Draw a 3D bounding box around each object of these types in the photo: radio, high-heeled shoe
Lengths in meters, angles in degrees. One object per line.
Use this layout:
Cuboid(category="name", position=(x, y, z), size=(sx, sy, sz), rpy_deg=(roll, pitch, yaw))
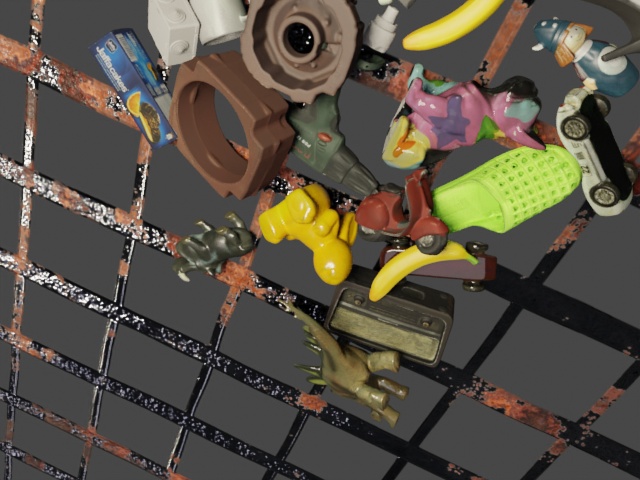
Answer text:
Cuboid(category="radio", position=(0.133, 0.140, 1.018), size=(0.230, 0.073, 0.131), rpy_deg=(17, 122, 6))
Cuboid(category="high-heeled shoe", position=(0.392, -0.345, 0.688), size=(0.145, 0.086, 0.248), rpy_deg=(-26, 99, 2))

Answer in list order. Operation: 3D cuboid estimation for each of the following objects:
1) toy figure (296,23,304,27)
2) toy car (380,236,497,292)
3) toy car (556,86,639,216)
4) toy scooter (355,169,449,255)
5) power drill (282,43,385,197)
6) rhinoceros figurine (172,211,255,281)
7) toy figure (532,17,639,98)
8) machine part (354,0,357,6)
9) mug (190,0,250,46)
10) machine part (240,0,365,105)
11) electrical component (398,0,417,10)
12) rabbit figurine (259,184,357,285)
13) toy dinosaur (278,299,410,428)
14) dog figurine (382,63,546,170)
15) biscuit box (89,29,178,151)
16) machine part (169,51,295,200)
Cuboid(category="toy figure", position=(-0.067, -0.400, 0.781), size=(0.180, 0.082, 0.089), rpy_deg=(42, 110, -3))
Cuboid(category="toy car", position=(0.208, 0.040, 0.955), size=(0.202, 0.053, 0.089), rpy_deg=(3, 98, 14))
Cuboid(category="toy car", position=(0.406, -0.129, 0.790), size=(0.201, 0.073, 0.056), rpy_deg=(57, 154, -16))
Cuboid(category="toy scooter", position=(0.133, -0.056, 0.891), size=(0.184, 0.075, 0.135), rpy_deg=(16, 116, 42))
Cuboid(category="power drill", position=(0.028, -0.202, 0.857), size=(0.232, 0.086, 0.207), rpy_deg=(31, 127, 10))
Cuboid(category="rhinoceros figurine", position=(-0.216, 0.017, 1.062), size=(0.190, 0.073, 0.112), rpy_deg=(-21, 121, 23))
Cuboid(category="toy figure", position=(0.367, -0.258, 0.743), size=(0.154, 0.064, 0.058), rpy_deg=(33, 150, -6))
Cuboid(category="machine part", position=(0.014, -0.446, 0.733), size=(0.079, 0.079, 0.243), rpy_deg=(-7, 114, 20))
Cuboid(category="mug", position=(-0.152, -0.365, 0.822), size=(0.110, 0.081, 0.107), rpy_deg=(-7, 109, 39))
Cuboid(category="machine part", position=(-0.024, -0.283, 0.754), size=(0.180, 0.056, 0.179), rpy_deg=(12, 125, 17))
Cuboid(category="electrical component", position=(0.158, -0.376, 0.745), size=(0.075, 0.048, 0.119), rpy_deg=(41, 121, -7))
Cuboid(category="rabbit figurine", position=(-0.002, -0.003, 0.933), size=(0.122, 0.162, 0.173), rpy_deg=(-36, 81, 28))
Cuboid(category="toy dinosaur", position=(0.052, 0.249, 1.028), size=(0.199, 0.105, 0.470), rpy_deg=(11, 146, 26))
Cuboid(category="dog figurine", position=(0.221, -0.167, 0.809), size=(0.219, 0.108, 0.191), rpy_deg=(20, 121, 2))
Cuboid(category="biscuit box", position=(-0.311, -0.262, 0.939), size=(0.063, 0.059, 0.202), rpy_deg=(-21, 110, 25))
Cuboid(category="machine part", position=(-0.146, -0.184, 0.874), size=(0.201, 0.087, 0.201), rpy_deg=(47, 142, 11))
